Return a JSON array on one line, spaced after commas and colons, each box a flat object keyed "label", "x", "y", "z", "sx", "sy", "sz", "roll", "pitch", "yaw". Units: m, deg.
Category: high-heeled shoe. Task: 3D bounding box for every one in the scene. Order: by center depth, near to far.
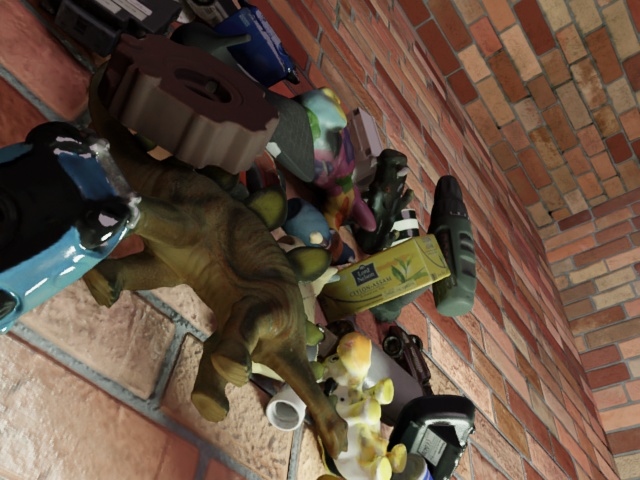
[{"label": "high-heeled shoe", "x": -0.107, "y": -0.174, "z": 0.724, "sx": 0.086, "sy": 0.145, "sz": 0.248, "roll": -55, "pitch": 132, "yaw": -39}]

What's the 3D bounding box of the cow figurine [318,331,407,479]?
[{"label": "cow figurine", "x": 0.032, "y": 0.187, "z": 0.608, "sx": 0.068, "sy": 0.098, "sz": 0.167, "roll": -12, "pitch": 89, "yaw": -55}]

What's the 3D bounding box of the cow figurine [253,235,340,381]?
[{"label": "cow figurine", "x": -0.036, "y": 0.072, "z": 0.631, "sx": 0.127, "sy": 0.085, "sz": 0.195, "roll": 35, "pitch": 36, "yaw": -34}]

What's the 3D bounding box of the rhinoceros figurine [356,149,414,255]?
[{"label": "rhinoceros figurine", "x": 0.106, "y": -0.066, "z": 0.930, "sx": 0.073, "sy": 0.190, "sz": 0.112, "roll": 28, "pitch": 31, "yaw": 25}]

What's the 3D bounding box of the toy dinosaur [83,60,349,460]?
[{"label": "toy dinosaur", "x": -0.115, "y": -0.004, "z": 0.504, "sx": 0.471, "sy": 0.105, "sz": 0.198, "roll": 51, "pitch": 35, "yaw": 8}]

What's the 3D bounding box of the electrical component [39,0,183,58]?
[{"label": "electrical component", "x": -0.227, "y": -0.250, "z": 0.583, "sx": 0.115, "sy": 0.058, "sz": 0.134, "roll": 33, "pitch": 35, "yaw": -15}]

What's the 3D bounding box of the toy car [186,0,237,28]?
[{"label": "toy car", "x": -0.146, "y": -0.337, "z": 0.818, "sx": 0.201, "sy": 0.056, "sz": 0.073, "roll": 50, "pitch": 28, "yaw": -43}]

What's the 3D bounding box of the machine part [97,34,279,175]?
[{"label": "machine part", "x": -0.124, "y": -0.140, "z": 0.540, "sx": 0.179, "sy": 0.056, "sz": 0.179, "roll": 27, "pitch": 28, "yaw": -16}]

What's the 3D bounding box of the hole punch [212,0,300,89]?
[{"label": "hole punch", "x": -0.114, "y": -0.252, "z": 0.759, "sx": 0.142, "sy": 0.116, "sz": 0.092, "roll": 56, "pitch": 35, "yaw": -13}]

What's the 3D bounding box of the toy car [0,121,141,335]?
[{"label": "toy car", "x": -0.207, "y": -0.005, "z": 0.370, "sx": 0.109, "sy": 0.162, "sz": 0.103, "roll": 56, "pitch": -17, "yaw": 4}]

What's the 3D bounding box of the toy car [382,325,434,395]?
[{"label": "toy car", "x": 0.158, "y": 0.232, "z": 0.866, "sx": 0.089, "sy": 0.053, "sz": 0.202, "roll": 16, "pitch": 54, "yaw": -51}]

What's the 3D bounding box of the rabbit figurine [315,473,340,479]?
[{"label": "rabbit figurine", "x": 0.015, "y": 0.281, "z": 0.437, "sx": 0.122, "sy": 0.173, "sz": 0.162, "roll": -1, "pitch": 71, "yaw": -57}]

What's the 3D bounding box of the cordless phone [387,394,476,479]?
[{"label": "cordless phone", "x": 0.173, "y": 0.249, "z": 0.734, "sx": 0.089, "sy": 0.146, "sz": 0.184, "roll": 29, "pitch": 32, "yaw": 27}]

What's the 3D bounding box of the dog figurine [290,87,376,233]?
[{"label": "dog figurine", "x": 0.014, "y": -0.105, "z": 0.835, "sx": 0.191, "sy": 0.108, "sz": 0.219, "roll": 37, "pitch": 33, "yaw": -86}]

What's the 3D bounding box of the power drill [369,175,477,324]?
[{"label": "power drill", "x": 0.163, "y": 0.032, "z": 0.873, "sx": 0.086, "sy": 0.207, "sz": 0.232, "roll": 25, "pitch": 47, "yaw": -36}]

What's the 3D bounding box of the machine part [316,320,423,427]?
[{"label": "machine part", "x": 0.065, "y": 0.180, "z": 0.717, "sx": 0.243, "sy": 0.079, "sz": 0.079, "roll": 43, "pitch": 33, "yaw": -32}]

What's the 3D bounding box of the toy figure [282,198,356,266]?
[{"label": "toy figure", "x": -0.001, "y": -0.004, "z": 0.791, "sx": 0.154, "sy": 0.058, "sz": 0.064, "roll": 44, "pitch": 38, "yaw": -41}]

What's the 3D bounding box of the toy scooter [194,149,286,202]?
[{"label": "toy scooter", "x": -0.099, "y": -0.072, "z": 0.662, "sx": 0.183, "sy": 0.075, "sz": 0.135, "roll": 42, "pitch": 33, "yaw": -44}]

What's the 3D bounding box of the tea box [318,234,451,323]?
[{"label": "tea box", "x": 0.088, "y": 0.055, "z": 0.768, "sx": 0.098, "sy": 0.170, "sz": 0.068, "roll": -7, "pitch": 72, "yaw": -63}]
